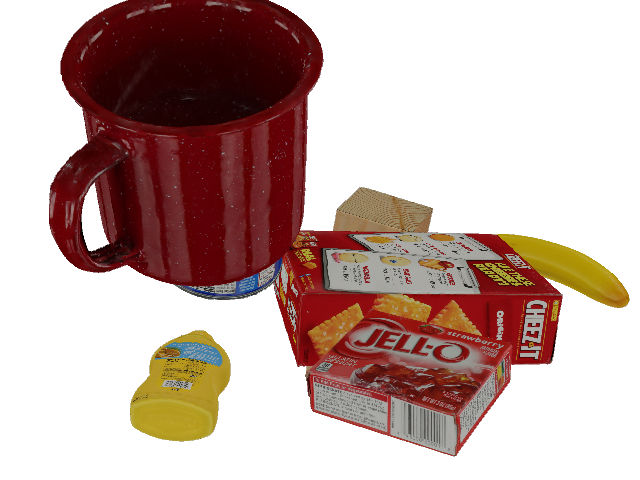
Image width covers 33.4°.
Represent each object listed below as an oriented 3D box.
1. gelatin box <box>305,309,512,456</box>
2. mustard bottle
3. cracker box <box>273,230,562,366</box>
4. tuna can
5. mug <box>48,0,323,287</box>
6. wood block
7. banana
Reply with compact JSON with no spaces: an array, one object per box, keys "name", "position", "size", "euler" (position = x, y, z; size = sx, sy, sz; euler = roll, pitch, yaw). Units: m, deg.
[{"name":"gelatin box","position":[0.048,0.073,0.574],"size":[0.089,0.030,0.073],"euler":[13,31,29]},{"name":"mustard bottle","position":[-0.157,0.160,1.262],"size":[0.096,0.058,0.191],"euler":[4,25,4]},{"name":"cracker box","position":[0.074,0.048,0.914],"size":[0.213,0.072,0.164],"euler":[1,18,-10]},{"name":"tuna can","position":[-0.067,0.000,0.734],"size":[0.086,0.034,0.086],"euler":[5,39,-4]},{"name":"mug","position":[-0.053,-0.030,0.399],"size":[0.093,0.081,0.117],"euler":[26,49,24]},{"name":"wood block","position":[0.055,0.058,1.210],"size":[0.090,0.206,0.090],"euler":[17,24,15]},{"name":"banana","position":[0.220,0.027,1.082],"size":[0.198,0.037,0.069],"euler":[11,47,27]}]
